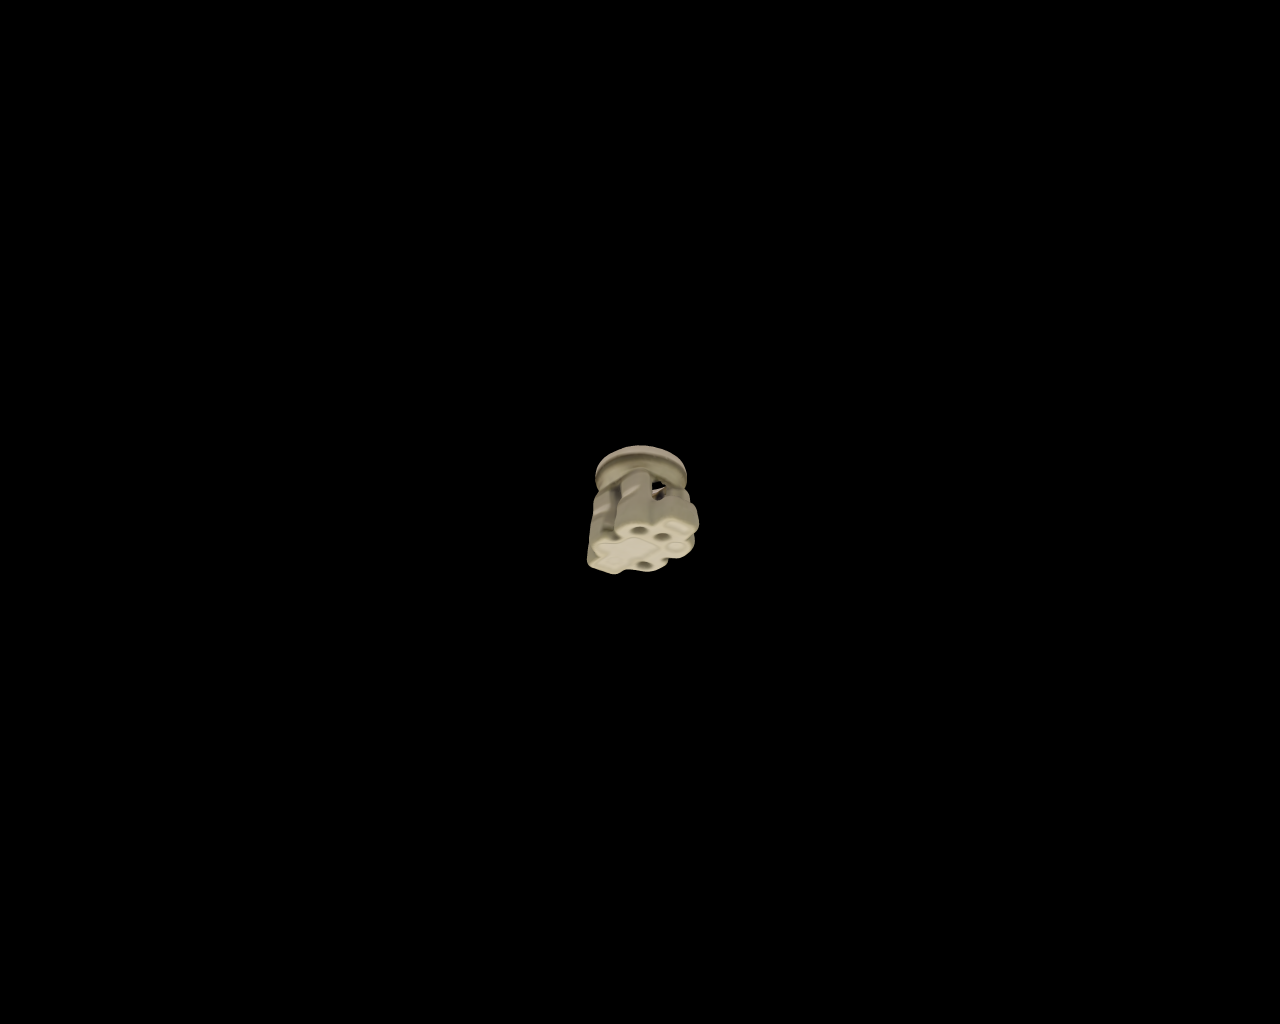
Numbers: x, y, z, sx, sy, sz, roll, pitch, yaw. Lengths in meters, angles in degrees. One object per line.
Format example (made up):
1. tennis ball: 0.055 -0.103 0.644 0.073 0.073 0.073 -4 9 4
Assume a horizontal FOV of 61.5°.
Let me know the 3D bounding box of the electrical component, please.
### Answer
1. electrical component: 0.001 -0.003 0.650 0.058 0.057 0.078 24 -38 -34
